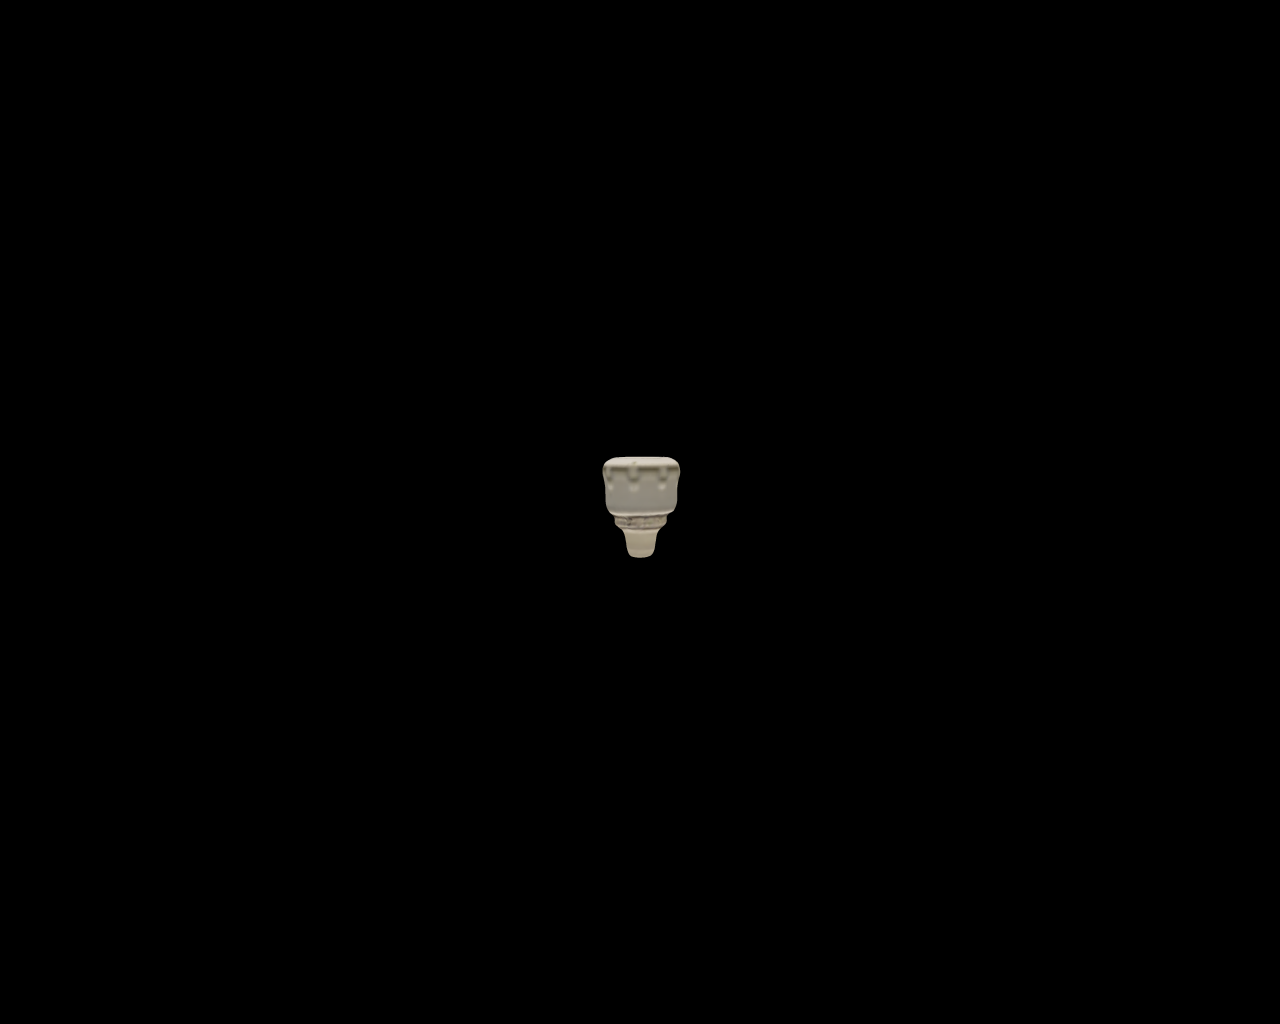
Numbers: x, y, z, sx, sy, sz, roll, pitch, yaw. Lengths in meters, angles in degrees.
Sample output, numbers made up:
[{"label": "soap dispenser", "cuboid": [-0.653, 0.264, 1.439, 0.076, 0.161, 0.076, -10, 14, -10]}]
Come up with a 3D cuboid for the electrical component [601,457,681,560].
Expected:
[{"label": "electrical component", "cuboid": [0.001, -0.003, 0.650, 0.048, 0.062, 0.048, 0, 3, 0]}]
